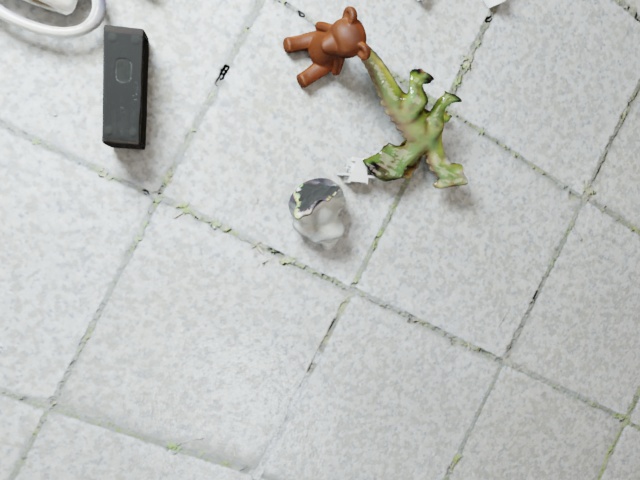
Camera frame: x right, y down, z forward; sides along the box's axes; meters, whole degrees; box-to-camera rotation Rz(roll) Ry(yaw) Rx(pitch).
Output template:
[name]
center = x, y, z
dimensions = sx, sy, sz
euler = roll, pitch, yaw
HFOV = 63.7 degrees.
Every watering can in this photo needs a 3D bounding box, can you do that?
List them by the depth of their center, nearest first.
[watering can]
center = -0.558, -0.511, 0.933
dimensions = 0.346, 0.104, 0.224
euler = 19, 91, -18

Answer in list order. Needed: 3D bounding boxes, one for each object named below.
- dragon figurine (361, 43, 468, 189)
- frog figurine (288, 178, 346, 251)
[dragon figurine]
center = 0.187, -0.250, 1.174
dimensions = 0.408, 0.122, 0.243
euler = 28, 87, -18
[frog figurine]
center = 0.004, -0.059, 1.174
dimensions = 0.139, 0.124, 0.156
euler = -48, 144, -14
